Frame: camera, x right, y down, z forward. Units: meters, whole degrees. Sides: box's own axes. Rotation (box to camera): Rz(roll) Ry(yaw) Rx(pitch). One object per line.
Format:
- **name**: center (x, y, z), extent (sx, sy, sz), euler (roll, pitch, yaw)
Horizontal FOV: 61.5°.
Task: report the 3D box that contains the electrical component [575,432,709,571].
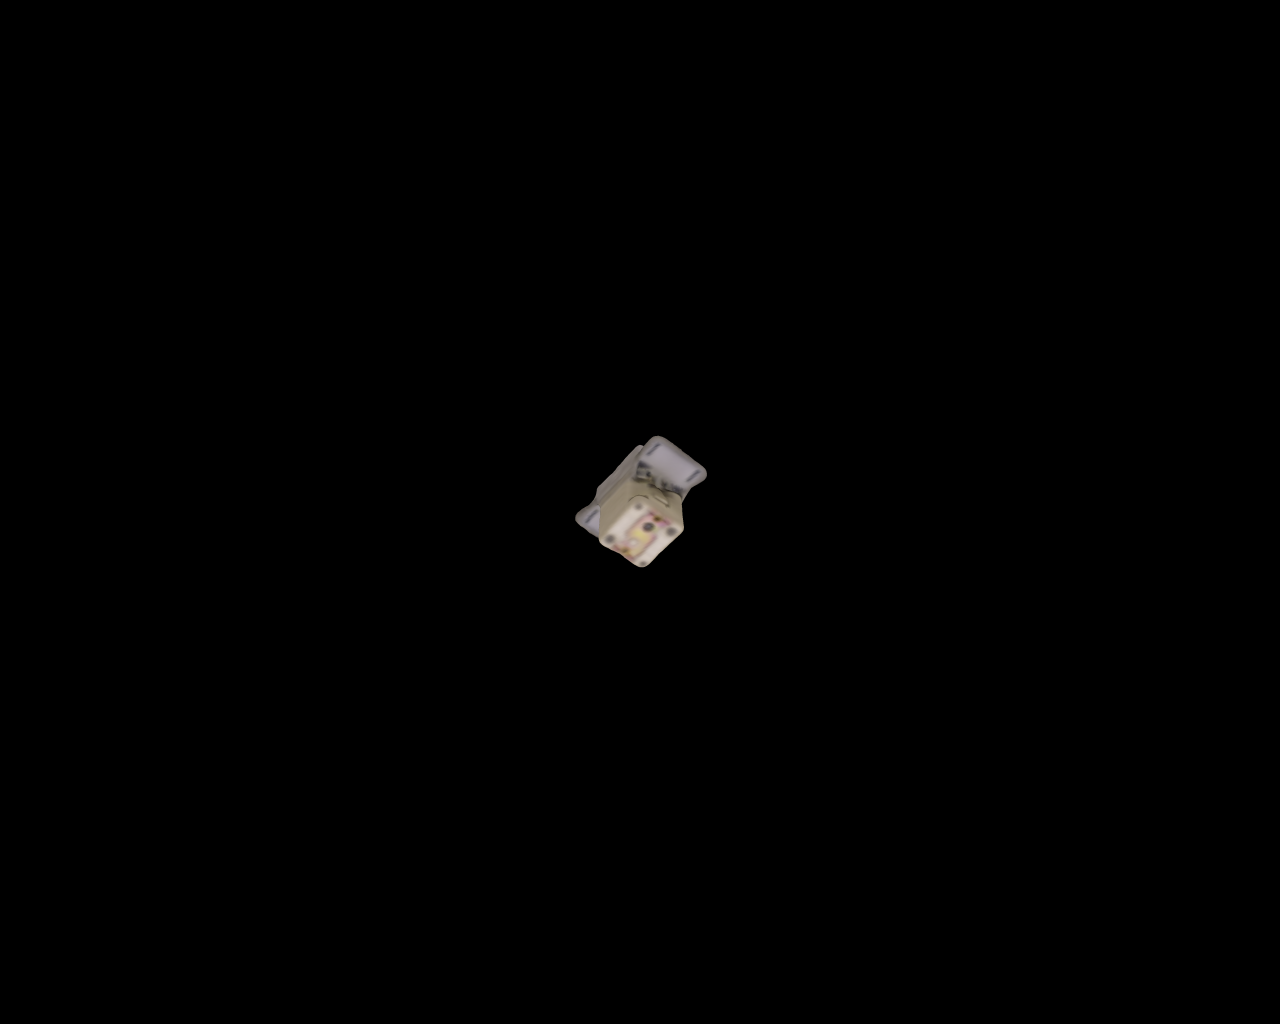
- **electrical component**: center (0.001, -0.003, 0.650), extent (0.042, 0.081, 0.064), euler (33, 28, -20)
